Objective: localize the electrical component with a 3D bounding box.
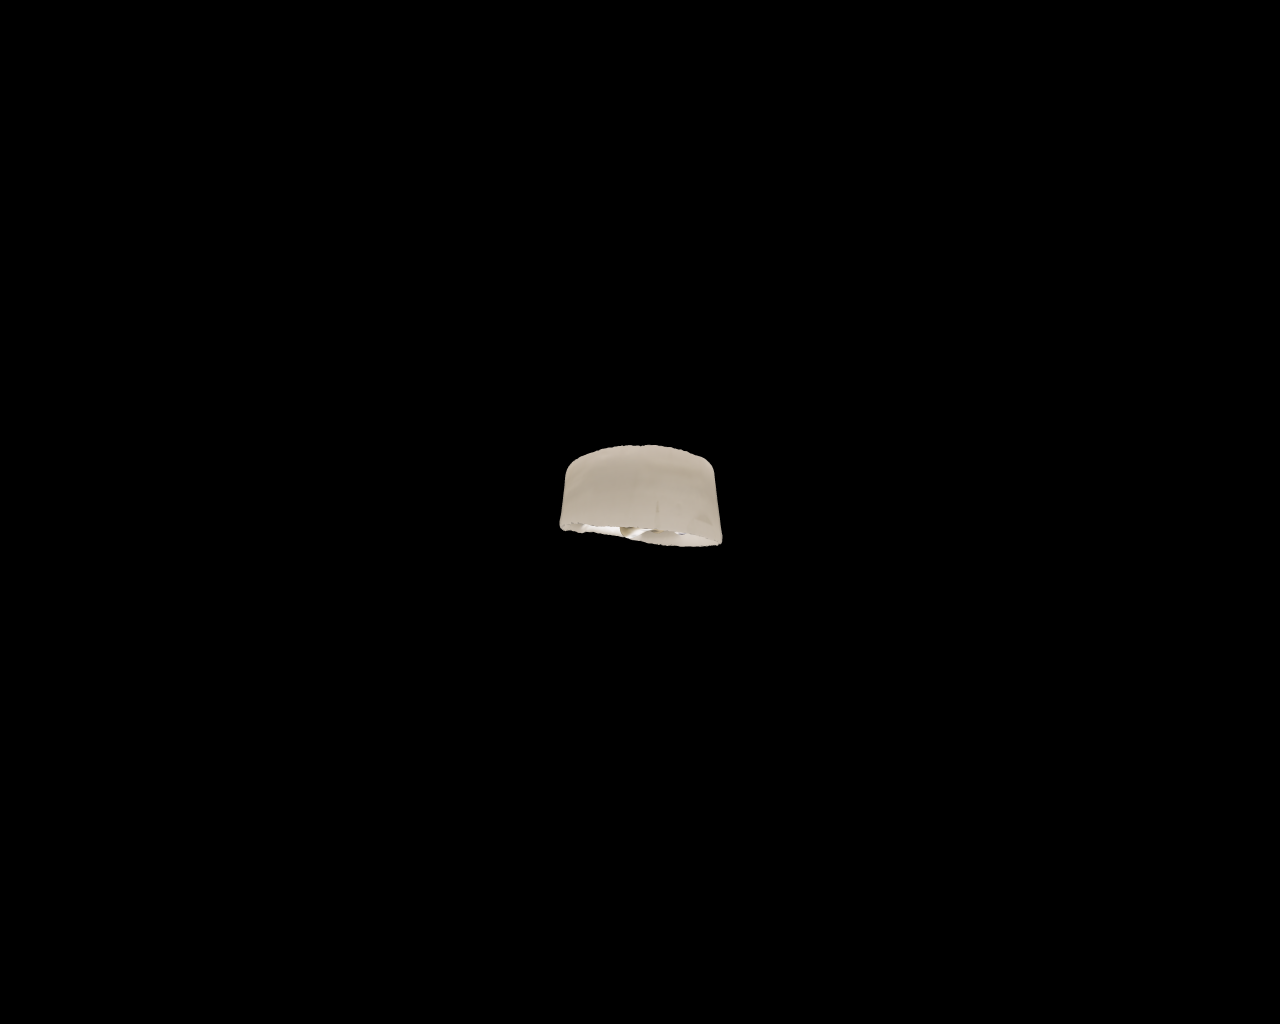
[{"bbox_3d":[0.001,-0.003,0.650,0.099,0.064,0.099,0,-18,0],"label":"electrical component"}]
